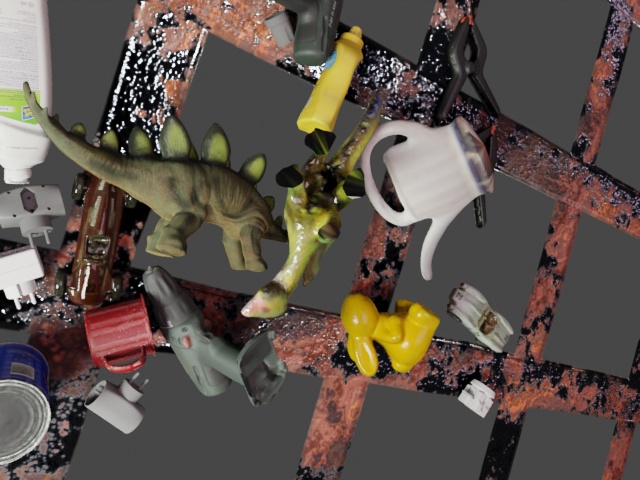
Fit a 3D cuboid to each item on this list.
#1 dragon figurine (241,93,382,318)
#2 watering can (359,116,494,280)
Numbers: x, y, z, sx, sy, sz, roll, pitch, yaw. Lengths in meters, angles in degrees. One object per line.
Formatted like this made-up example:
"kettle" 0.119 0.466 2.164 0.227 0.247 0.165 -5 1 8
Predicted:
"dragon figurine" 0.003 -0.042 0.832 0.122 0.237 0.419 28 54 10
"watering can" 0.215 -0.084 0.955 0.223 0.106 0.342 -23 119 18
